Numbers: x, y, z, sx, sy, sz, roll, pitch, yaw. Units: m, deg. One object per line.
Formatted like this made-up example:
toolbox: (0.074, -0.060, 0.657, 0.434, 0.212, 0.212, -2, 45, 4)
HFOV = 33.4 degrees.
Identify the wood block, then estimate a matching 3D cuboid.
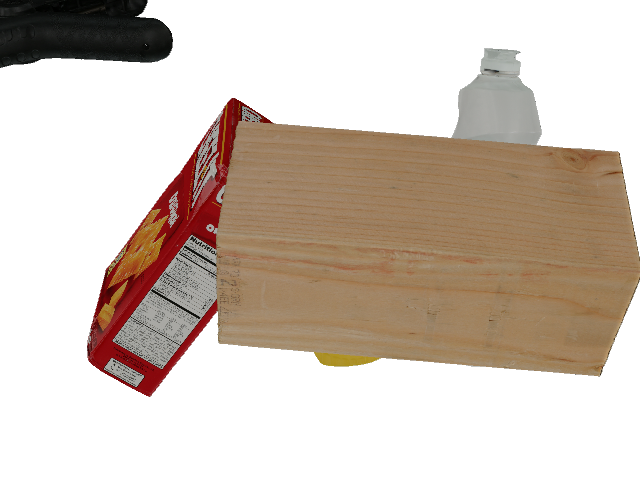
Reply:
wood block: (0.052, 0.005, 0.573, 0.206, 0.090, 0.090, 5, -44, 1)

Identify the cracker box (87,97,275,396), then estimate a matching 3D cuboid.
cracker box: (-0.112, 0.001, 0.911, 0.072, 0.214, 0.164, 31, 21, -18)

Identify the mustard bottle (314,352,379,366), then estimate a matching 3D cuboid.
mustard bottle: (0.044, 0.068, 1.388, 0.096, 0.192, 0.058, -4, 25, -17)

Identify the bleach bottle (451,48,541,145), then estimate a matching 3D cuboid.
bleach bottle: (0.129, -0.030, 0.873, 0.067, 0.251, 0.103, -5, 16, -33)

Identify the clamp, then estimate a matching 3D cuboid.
clamp: (-0.175, -0.130, 0.642, 0.171, 0.039, 0.120, -3, 22, -6)
